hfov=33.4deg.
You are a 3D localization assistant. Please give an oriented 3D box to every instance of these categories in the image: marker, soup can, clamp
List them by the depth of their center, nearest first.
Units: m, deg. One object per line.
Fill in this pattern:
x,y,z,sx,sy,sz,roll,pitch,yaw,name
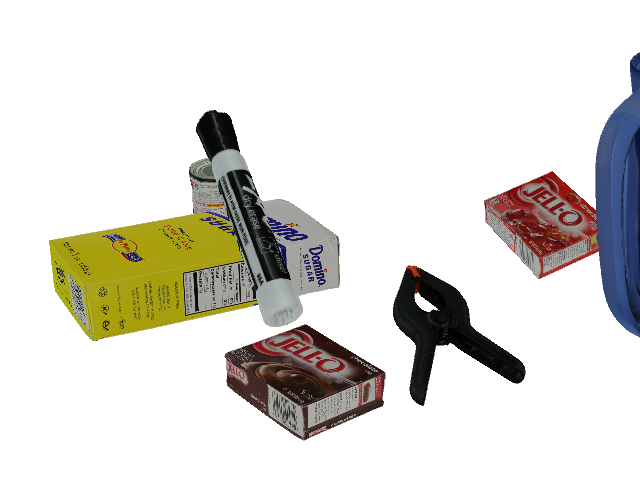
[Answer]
-0.036,-0.014,0.514,0.020,0.121,0.020,-17,-29,-10,marker
0.133,0.093,1.089,0.120,0.171,0.039,0,-44,-15,clamp
-0.117,-0.039,1.247,0.068,0.102,0.068,-1,28,1,soup can

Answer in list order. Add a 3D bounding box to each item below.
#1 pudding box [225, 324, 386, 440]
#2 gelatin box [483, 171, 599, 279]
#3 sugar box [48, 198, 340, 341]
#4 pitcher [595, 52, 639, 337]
-0.014,0.118,0.909,0.089,0.039,0.114,-18,31,-34,pudding box
0.196,-0.016,0.926,0.073,0.030,0.089,-23,45,-13,gelatin box
-0.085,0.015,0.723,0.176,0.048,0.093,-14,26,-24,sugar box
0.238,0.008,0.618,0.149,0.243,0.144,1,22,17,pitcher
